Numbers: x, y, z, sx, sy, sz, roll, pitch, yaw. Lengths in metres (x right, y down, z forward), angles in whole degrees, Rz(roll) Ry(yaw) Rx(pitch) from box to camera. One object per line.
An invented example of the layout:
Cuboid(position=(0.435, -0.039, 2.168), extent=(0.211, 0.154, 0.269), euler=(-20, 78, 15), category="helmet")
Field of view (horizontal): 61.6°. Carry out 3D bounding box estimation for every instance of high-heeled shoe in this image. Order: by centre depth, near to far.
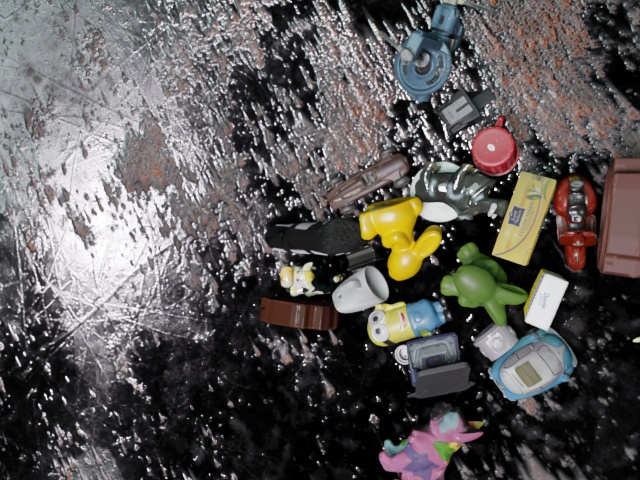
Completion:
Cuboid(position=(-0.003, -0.004, 1.238), extent=(0.249, 0.145, 0.086), euler=(3, 85, -6), category="high-heeled shoe")

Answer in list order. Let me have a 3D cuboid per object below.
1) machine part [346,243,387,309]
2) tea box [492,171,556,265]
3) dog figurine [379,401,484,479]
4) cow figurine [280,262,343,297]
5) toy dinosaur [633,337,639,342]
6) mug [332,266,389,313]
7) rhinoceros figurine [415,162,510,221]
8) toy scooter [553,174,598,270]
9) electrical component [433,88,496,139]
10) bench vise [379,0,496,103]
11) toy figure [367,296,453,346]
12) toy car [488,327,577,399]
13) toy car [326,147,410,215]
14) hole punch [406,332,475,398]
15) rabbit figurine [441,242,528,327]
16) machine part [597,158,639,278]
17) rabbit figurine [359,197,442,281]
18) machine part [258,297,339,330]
Cuboid(position=(0.108, 0.082, 1.188), extent=(0.084, 0.039, 0.139), euler=(-17, 80, 16), category="machine part")
Cuboid(position=(0.398, -0.039, 1.043), extent=(0.068, 0.098, 0.169), euler=(21, 98, 22), category="tea box")
Cuboid(position=(0.240, 0.436, 1.084), extent=(0.219, 0.108, 0.191), euler=(-28, 77, 16), category="dog figurine")
Cuboid(position=(-0.016, 0.087, 1.169), extent=(0.098, 0.167, 0.068), euler=(-5, 81, 24), category="cow figurine")
Cuboid(position=(0.679, 0.055, 0.879), extent=(0.192, 0.131, 0.404), euler=(25, 109, 15), category="toy dinosaur")
Cuboid(position=(0.074, 0.113, 1.128), extent=(0.107, 0.109, 0.081), euler=(-35, 67, 32), category="mug")
Cuboid(position=(0.284, -0.096, 1.081), extent=(0.191, 0.073, 0.112), euler=(16, 92, 22), category="rhinoceros figurine")
Cuboid(position=(0.473, -0.036, 0.991), extent=(0.075, 0.135, 0.183), euler=(-2, 86, 24), category="toy scooter")
Cuboid(position=(0.305, -0.272, 1.117), extent=(0.119, 0.047, 0.075), euler=(-30, 78, 20), category="electrical component")
Cuboid(position=(0.217, -0.382, 1.066), extent=(0.129, 0.240, 0.223), euler=(37, 117, 16), category="bench vise")
Cuboid(position=(0.187, 0.174, 1.129), extent=(0.180, 0.089, 0.082), euler=(-18, 40, 12), category="toy figure")
Cuboid(position=(0.402, 0.242, 1.027), extent=(0.162, 0.103, 0.109), euler=(-37, 74, 15), category="toy car")
Cuboid(position=(0.103, -0.129, 1.192), extent=(0.202, 0.053, 0.089), euler=(-26, 82, 18), category="toy car")
Cuboid(position=(0.236, 0.255, 1.088), extent=(0.142, 0.115, 0.092), euler=(-13, 46, -3), category="hole punch")
Cuboid(position=(0.305, 0.094, 1.035), extent=(0.159, 0.170, 0.121), euler=(42, 104, 19), category="rabbit figurine")
Cuboid(position=(0.536, -0.036, 0.929), extent=(0.087, 0.201, 0.201), euler=(4, 90, 25), category="machine part")
Cuboid(position=(0.177, -0.001, 1.139), extent=(0.162, 0.122, 0.173), euler=(-10, 98, 13), category="rabbit figurine")
Cuboid(position=(-0.044, 0.158, 1.179), extent=(0.180, 0.179, 0.056), euler=(5, 87, 22), category="machine part")
